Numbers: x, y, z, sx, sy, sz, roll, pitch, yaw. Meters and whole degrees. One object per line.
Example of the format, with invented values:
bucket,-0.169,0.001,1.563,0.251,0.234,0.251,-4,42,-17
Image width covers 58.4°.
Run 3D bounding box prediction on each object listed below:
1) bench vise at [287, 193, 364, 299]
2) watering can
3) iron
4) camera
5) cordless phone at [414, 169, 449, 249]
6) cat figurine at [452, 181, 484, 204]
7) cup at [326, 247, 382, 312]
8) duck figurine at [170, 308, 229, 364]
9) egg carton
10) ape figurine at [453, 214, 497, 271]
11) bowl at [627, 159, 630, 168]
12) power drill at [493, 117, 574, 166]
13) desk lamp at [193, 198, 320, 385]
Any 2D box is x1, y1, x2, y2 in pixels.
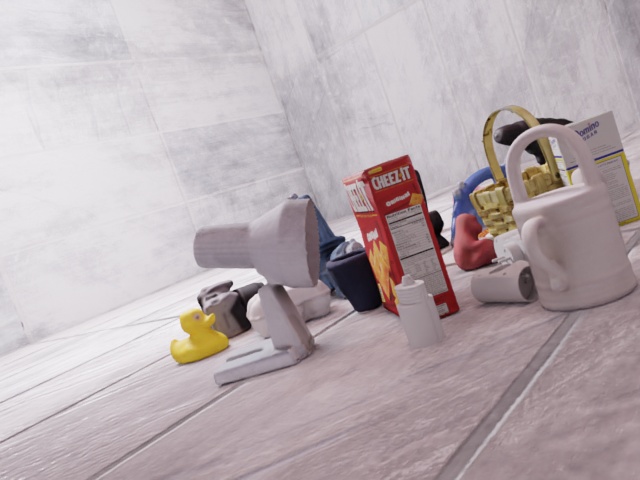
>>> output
bench vise,0.018,0.001,1.120,0.206,0.220,0.122,-15,6,42
watering can,0.266,-0.032,0.628,0.100,0.194,0.173,-17,5,27
iron,0.363,-0.091,1.265,0.259,0.141,0.118,-22,5,-29
camera,-0.169,0.127,1.151,0.137,0.101,0.143,-21,5,-17
cordless phone,0.194,-0.054,1.249,0.094,0.185,0.148,-14,7,46
cat figurine,0.360,-0.087,1.378,0.067,0.118,0.127,-21,5,-18
cup,0.079,0.062,0.925,0.118,0.095,0.091,-20,5,-5
duck figurine,-0.222,0.165,1.013,0.104,0.086,0.077,-19,5,10
egg carton,-0.055,0.115,1.010,0.150,0.069,0.107,-20,5,-12
ape figurine,0.253,0.000,0.953,0.076,0.092,0.078,-18,5,13
bowl,0.518,-0.097,1.111,0.167,0.075,0.167,-19,5,2
power drill,0.490,-0.170,1.247,0.230,0.208,0.075,-22,5,-27
desk lamp,-0.076,0.064,0.789,0.203,0.213,0.118,-19,5,10
